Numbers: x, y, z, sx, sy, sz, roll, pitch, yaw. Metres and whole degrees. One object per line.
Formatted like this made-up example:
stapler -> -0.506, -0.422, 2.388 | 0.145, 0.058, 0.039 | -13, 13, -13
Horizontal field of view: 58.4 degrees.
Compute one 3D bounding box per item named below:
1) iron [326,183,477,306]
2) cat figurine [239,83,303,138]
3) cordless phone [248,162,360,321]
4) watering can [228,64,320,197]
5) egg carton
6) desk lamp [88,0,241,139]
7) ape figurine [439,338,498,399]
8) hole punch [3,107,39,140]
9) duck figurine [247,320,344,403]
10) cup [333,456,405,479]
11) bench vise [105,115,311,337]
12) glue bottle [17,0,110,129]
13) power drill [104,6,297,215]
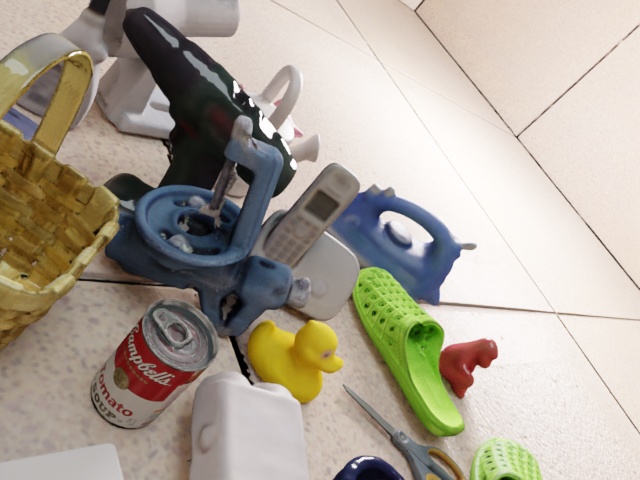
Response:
iron -> 0.121, -0.014, 0.922 | 0.259, 0.141, 0.118 | 37, 30, -14
cat figurine -> -0.095, -0.185, 0.893 | 0.128, 0.117, 0.067 | 45, 29, 1
cordless phone -> 0.007, 0.003, 0.714 | 0.148, 0.184, 0.094 | 32, 31, -21
watering can -> -0.079, -0.158, 0.801 | 0.173, 0.193, 0.100 | 11, 44, -45
egg carton -> -0.066, 0.190, 0.505 | 0.107, 0.069, 0.150 | 25, 35, -31
desk lamp -> -0.209, -0.245, 0.727 | 0.204, 0.213, 0.117 | 1, 50, -51
ape figurine -> 0.228, 0.181, 0.861 | 0.078, 0.092, 0.076 | -2, 53, -52
hole punch -> -0.321, -0.110, 0.541 | 0.109, 0.091, 0.101 | 32, 32, -21
duck figurine -> -0.021, 0.120, 0.631 | 0.104, 0.086, 0.077 | 42, 29, -4
cup -> 0.019, 0.252, 0.506 | 0.118, 0.094, 0.091 | 20, 38, -37
bench vise -> -0.085, -0.015, 0.586 | 0.208, 0.219, 0.121 | 23, 36, -33
glue bottle -> -0.273, -0.207, 0.640 | 0.078, 0.173, 0.037 | 28, 33, -27
power drill -> -0.150, -0.101, 0.624 | 0.230, 0.208, 0.075 | 35, 31, -17
